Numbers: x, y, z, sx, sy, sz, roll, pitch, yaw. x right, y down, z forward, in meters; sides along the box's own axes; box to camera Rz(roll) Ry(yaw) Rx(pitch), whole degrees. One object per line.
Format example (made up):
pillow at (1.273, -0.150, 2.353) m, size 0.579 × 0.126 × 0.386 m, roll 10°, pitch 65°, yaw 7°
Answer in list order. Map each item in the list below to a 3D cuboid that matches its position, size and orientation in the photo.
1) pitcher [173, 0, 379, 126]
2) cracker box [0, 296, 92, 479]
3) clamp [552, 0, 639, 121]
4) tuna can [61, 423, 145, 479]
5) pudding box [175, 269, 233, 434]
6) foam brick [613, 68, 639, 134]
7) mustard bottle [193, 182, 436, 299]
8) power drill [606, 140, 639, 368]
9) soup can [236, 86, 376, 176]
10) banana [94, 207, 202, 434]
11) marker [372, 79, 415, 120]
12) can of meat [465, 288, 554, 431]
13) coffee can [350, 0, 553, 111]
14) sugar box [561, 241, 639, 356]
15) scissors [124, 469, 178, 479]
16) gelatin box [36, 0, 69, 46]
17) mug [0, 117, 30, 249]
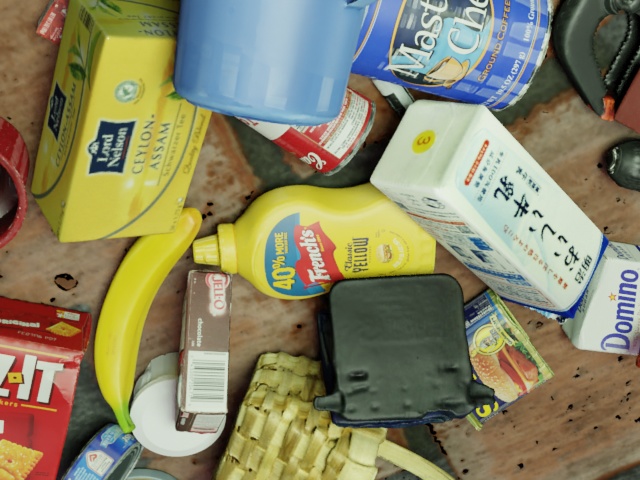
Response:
pitcher at (-0.010, -0.194, 0.641) m, size 0.144 × 0.149 × 0.243 m, roll 7°, pitch 104°, yaw -16°
cracker box at (-0.292, 0.151, 0.883) m, size 0.164 × 0.072 × 0.214 m, roll 12°, pitch 114°, yaw -14°
clamp at (0.233, -0.193, 0.800) m, size 0.164 × 0.036 × 0.210 m, roll -12°, pitch 121°, yaw -5°
tuna can at (-0.189, 0.200, 0.914) m, size 0.034 × 0.086 × 0.086 m, roll 34°, pitch 111°, yaw 8°
pudding box at (-0.092, 0.090, 0.841) m, size 0.039 × 0.113 × 0.090 m, roll 5°, pitch 160°, yaw -8°
foam brick at (0.271, -0.103, 0.822) m, size 0.078 × 0.053 × 0.051 m, roll -8°, pitch 130°, yaw -54°
mustard bottle at (-0.006, 0.001, 0.854) m, size 0.191 × 0.058 × 0.096 m, roll -4°, pitch 125°, yaw -5°
power drill at (0.310, 0.018, 0.868) m, size 0.184 × 0.057 × 0.187 m, roll 10°, pitch 87°, yaw -9°
soup can at (-0.018, -0.102, 0.794) m, size 0.102 × 0.068 × 0.069 m, roll 32°, pitch 109°, yaw -21°
banana at (-0.145, 0.055, 0.862) m, size 0.070 × 0.037 × 0.198 m, roll 27°, pitch 109°, yaw 26°
marker at (0.081, -0.086, 0.843) m, size 0.020 × 0.020 × 0.121 m, roll -34°, pitch 117°, yaw 10°
can of meat at (0.143, 0.103, 0.930) m, size 0.084 × 0.057 × 0.102 m, roll -36°, pitch 116°, yaw 8°
coffee can at (0.077, -0.156, 0.753) m, size 0.140 × 0.103 × 0.103 m, roll 11°, pitch 115°, yaw -19°
sugar box at (0.311, 0.058, 0.936) m, size 0.176 × 0.048 × 0.093 m, roll 5°, pitch 116°, yaw -12°
scissors at (-0.106, 0.261, 0.999) m, size 0.201 × 0.016 × 0.096 m, roll 17°, pitch 115°, yaw -16°
gelatin box at (-0.149, -0.169, 0.761) m, size 0.073 × 0.030 × 0.089 m, roll 28°, pitch 111°, yaw -22°
mug at (-0.267, -0.039, 0.783) m, size 0.117 × 0.081 × 0.093 m, roll -39°, pitch 116°, yaw 12°
